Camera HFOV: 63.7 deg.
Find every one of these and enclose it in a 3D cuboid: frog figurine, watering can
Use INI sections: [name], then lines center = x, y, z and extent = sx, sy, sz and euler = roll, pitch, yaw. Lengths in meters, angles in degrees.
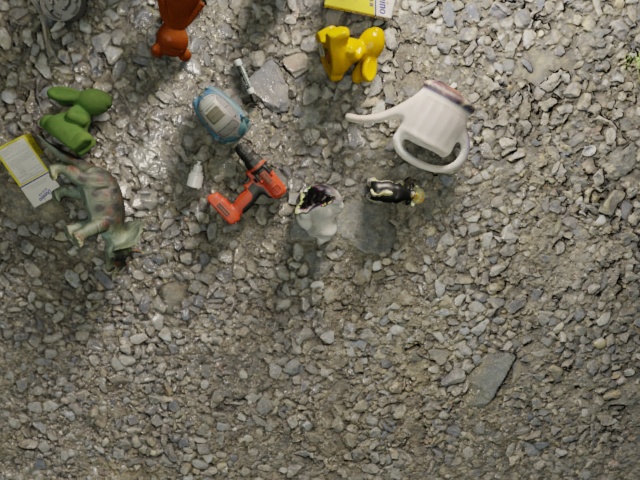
[frog figurine]
center = 0.004, -0.072, 1.426
extent = 0.137, 0.125, 0.156
euler = -32, 140, -3
[watering can]
center = 0.260, -0.321, 1.362
extent = 0.346, 0.105, 0.223
euler = 27, 100, -10
